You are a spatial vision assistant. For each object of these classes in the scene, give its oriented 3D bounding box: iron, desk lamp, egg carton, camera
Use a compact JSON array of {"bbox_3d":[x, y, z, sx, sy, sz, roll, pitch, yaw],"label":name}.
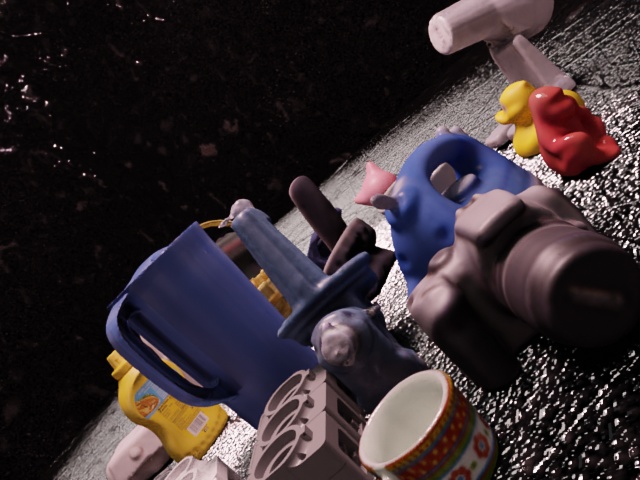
[{"bbox_3d":[0.140,-0.049,0.579,0.118,0.141,0.259,-37,11,43],"label":"iron"},{"bbox_3d":[0.273,-0.283,0.843,0.203,0.213,0.117,-47,9,-15],"label":"desk lamp"},{"bbox_3d":[-0.284,0.344,0.952,0.150,0.069,0.107,-45,8,-1],"label":"egg carton"},{"bbox_3d":[0.132,0.027,0.384,0.143,0.101,0.137,-44,8,4],"label":"camera"}]

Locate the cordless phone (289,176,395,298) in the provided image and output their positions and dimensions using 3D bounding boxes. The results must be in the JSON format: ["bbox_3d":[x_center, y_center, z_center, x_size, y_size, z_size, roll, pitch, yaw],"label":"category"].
[{"bbox_3d":[0.008,0.003,0.817,0.094,0.185,0.148,-39,10,33],"label":"cordless phone"}]

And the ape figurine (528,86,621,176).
[{"bbox_3d":[0.244,-0.114,0.570,0.078,0.092,0.076,-49,9,-26],"label":"ape figurine"}]

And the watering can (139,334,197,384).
[{"bbox_3d":[-0.262,0.214,1.057,0.173,0.194,0.101,-44,9,2],"label":"watering can"}]

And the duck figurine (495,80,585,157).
[{"bbox_3d":[0.268,-0.163,0.718,0.078,0.086,0.104,-50,10,-35],"label":"duck figurine"}]

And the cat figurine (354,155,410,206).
[{"bbox_3d":[0.123,-0.087,0.940,0.127,0.118,0.067,-38,11,38],"label":"cat figurine"}]

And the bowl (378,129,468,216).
[{"bbox_3d":[0.166,-0.075,0.821,0.167,0.075,0.167,-43,8,8],"label":"bowl"}]

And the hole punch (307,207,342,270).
[{"bbox_3d":[0.015,0.008,1.089,0.101,0.091,0.109,-34,14,52],"label":"hole punch"}]

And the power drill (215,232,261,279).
[{"bbox_3d":[-0.133,0.081,1.034,0.230,0.208,0.075,-49,10,-29],"label":"power drill"}]

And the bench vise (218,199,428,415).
[{"bbox_3d":[0.002,0.041,0.531,0.121,0.220,0.207,-46,9,-13],"label":"bench vise"}]
